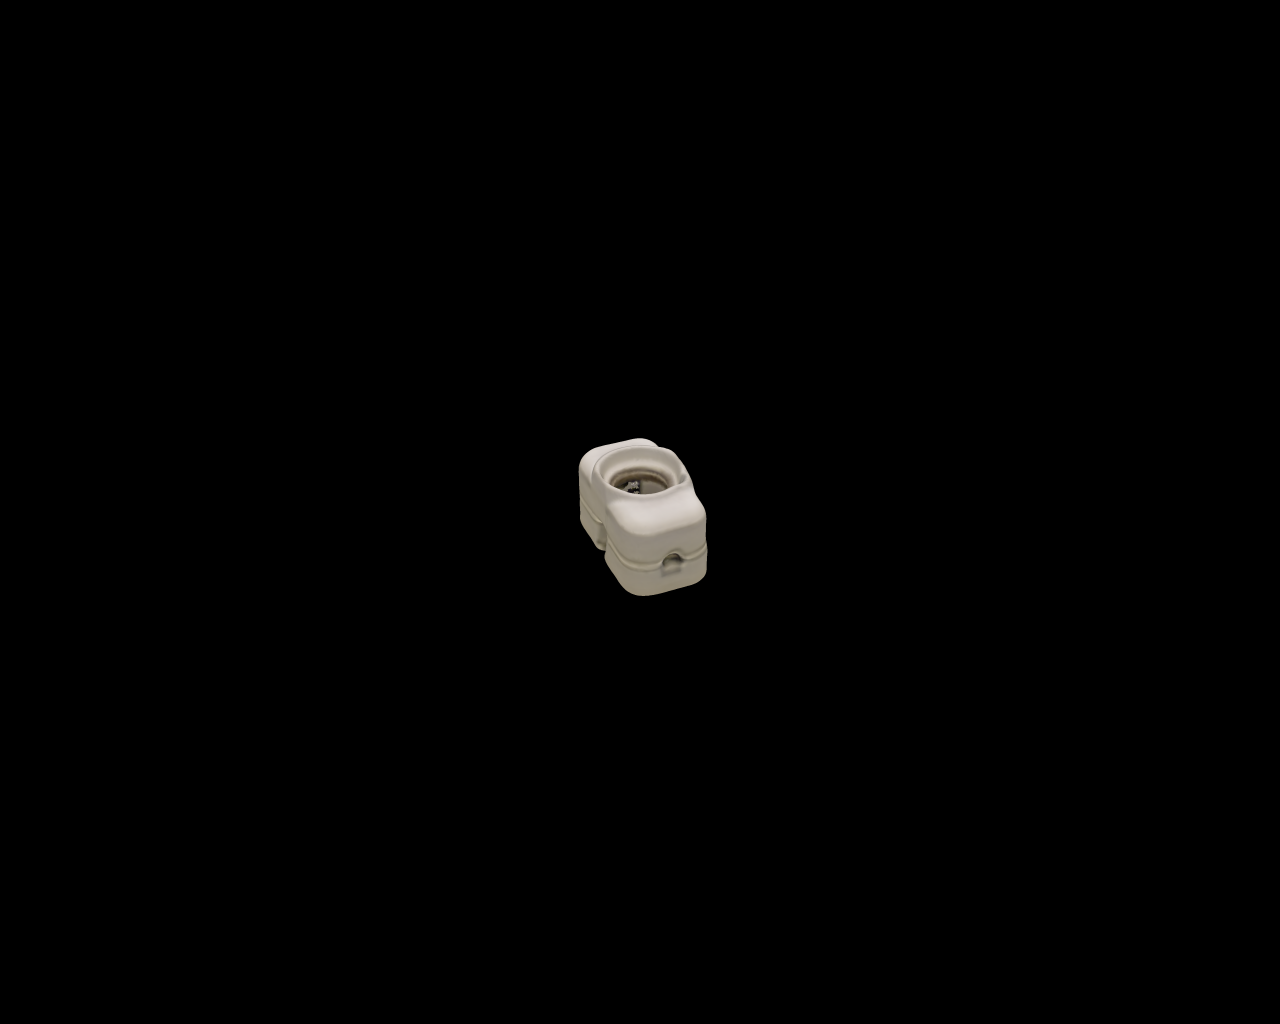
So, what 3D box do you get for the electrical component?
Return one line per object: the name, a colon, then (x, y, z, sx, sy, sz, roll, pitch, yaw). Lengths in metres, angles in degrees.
electrical component: (0.001, -0.003, 0.650, 0.054, 0.059, 0.095, -13, 38, -18)
